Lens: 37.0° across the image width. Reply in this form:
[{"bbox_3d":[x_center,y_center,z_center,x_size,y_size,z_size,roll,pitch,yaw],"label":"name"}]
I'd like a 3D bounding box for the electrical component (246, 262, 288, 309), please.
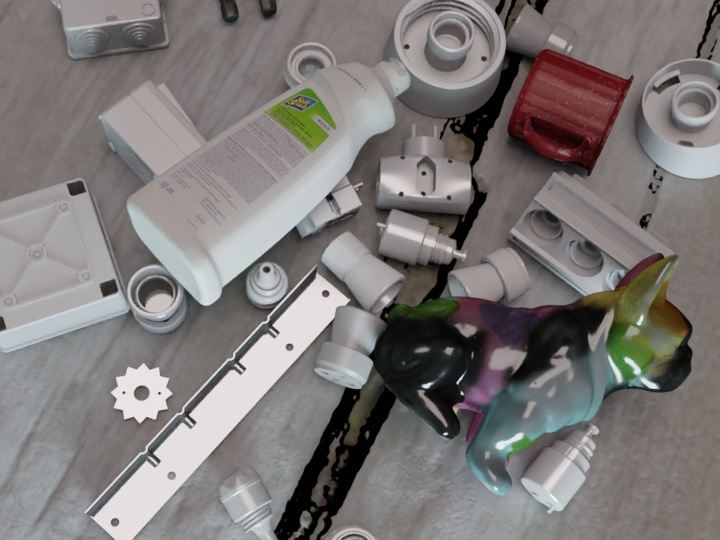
[{"bbox_3d":[-0.075,0.009,0.869,0.035,0.061,0.035,1,72,-4],"label":"electrical component"}]

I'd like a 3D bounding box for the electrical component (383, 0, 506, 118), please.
[{"bbox_3d":[0.077,-0.196,0.947,0.108,0.060,0.108,1,72,-4],"label":"electrical component"}]

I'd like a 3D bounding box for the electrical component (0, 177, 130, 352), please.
[{"bbox_3d":[-0.253,-0.004,0.861,0.109,0.056,0.108,-19,75,-10],"label":"electrical component"}]

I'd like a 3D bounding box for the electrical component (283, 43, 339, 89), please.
[{"bbox_3d":[-0.043,-0.165,0.930,0.048,0.055,0.066,-6,73,-7],"label":"electrical component"}]

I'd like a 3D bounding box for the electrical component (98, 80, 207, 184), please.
[{"bbox_3d":[-0.161,-0.102,0.896,0.061,0.061,0.096,-40,80,-15],"label":"electrical component"}]

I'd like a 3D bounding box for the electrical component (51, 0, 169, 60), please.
[{"bbox_3d":[-0.219,-0.239,0.942,0.100,0.048,0.099,-9,73,-8],"label":"electrical component"}]

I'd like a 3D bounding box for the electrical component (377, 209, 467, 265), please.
[{"bbox_3d":[0.051,-0.023,0.901,0.078,0.040,0.040,18,72,1],"label":"electrical component"}]

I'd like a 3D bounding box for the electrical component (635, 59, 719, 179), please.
[{"bbox_3d":[0.297,-0.136,0.958,0.099,0.064,0.099,-3,69,9],"label":"electrical component"}]

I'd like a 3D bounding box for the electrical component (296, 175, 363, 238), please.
[{"bbox_3d":[-0.032,-0.066,0.905,0.066,0.048,0.055,-26,84,-12],"label":"electrical component"}]

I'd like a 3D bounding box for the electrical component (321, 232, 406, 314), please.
[{"bbox_3d":[0.000,0.000,0.890,0.044,0.044,0.065,-42,75,-15],"label":"electrical component"}]

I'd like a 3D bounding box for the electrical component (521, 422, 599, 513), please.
[{"bbox_3d":[0.162,0.154,0.854,0.040,0.040,0.078,40,74,8],"label":"electrical component"}]

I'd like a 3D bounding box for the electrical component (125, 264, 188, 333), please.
[{"bbox_3d":[-0.162,0.024,0.860,0.045,0.055,0.045,1,72,-4],"label":"electrical component"}]

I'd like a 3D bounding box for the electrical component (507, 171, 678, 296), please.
[{"bbox_3d":[0.196,-0.023,0.897,0.121,0.078,0.063,38,44,7],"label":"electrical component"}]

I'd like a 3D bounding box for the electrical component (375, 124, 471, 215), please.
[{"bbox_3d":[0.054,-0.088,0.920,0.077,0.043,0.079,4,72,-4],"label":"electrical component"}]

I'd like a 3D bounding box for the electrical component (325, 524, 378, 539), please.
[{"bbox_3d":[-0.005,0.214,0.809,0.048,0.062,0.048,1,72,-4],"label":"electrical component"}]

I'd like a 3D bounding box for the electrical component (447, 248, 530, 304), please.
[{"bbox_3d":[0.107,0.011,0.892,0.055,0.045,0.045,-25,76,-13],"label":"electrical component"}]

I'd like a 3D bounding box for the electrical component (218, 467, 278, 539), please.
[{"bbox_3d":[-0.082,0.185,0.827,0.035,0.035,0.061,-29,80,-13],"label":"electrical component"}]

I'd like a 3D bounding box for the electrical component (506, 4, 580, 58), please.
[{"bbox_3d":[0.163,-0.206,0.966,0.055,0.045,0.045,30,73,4],"label":"electrical component"}]

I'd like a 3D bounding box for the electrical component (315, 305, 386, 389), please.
[{"bbox_3d":[-0.008,0.062,0.866,0.045,0.045,0.055,21,73,2],"label":"electrical component"}]
